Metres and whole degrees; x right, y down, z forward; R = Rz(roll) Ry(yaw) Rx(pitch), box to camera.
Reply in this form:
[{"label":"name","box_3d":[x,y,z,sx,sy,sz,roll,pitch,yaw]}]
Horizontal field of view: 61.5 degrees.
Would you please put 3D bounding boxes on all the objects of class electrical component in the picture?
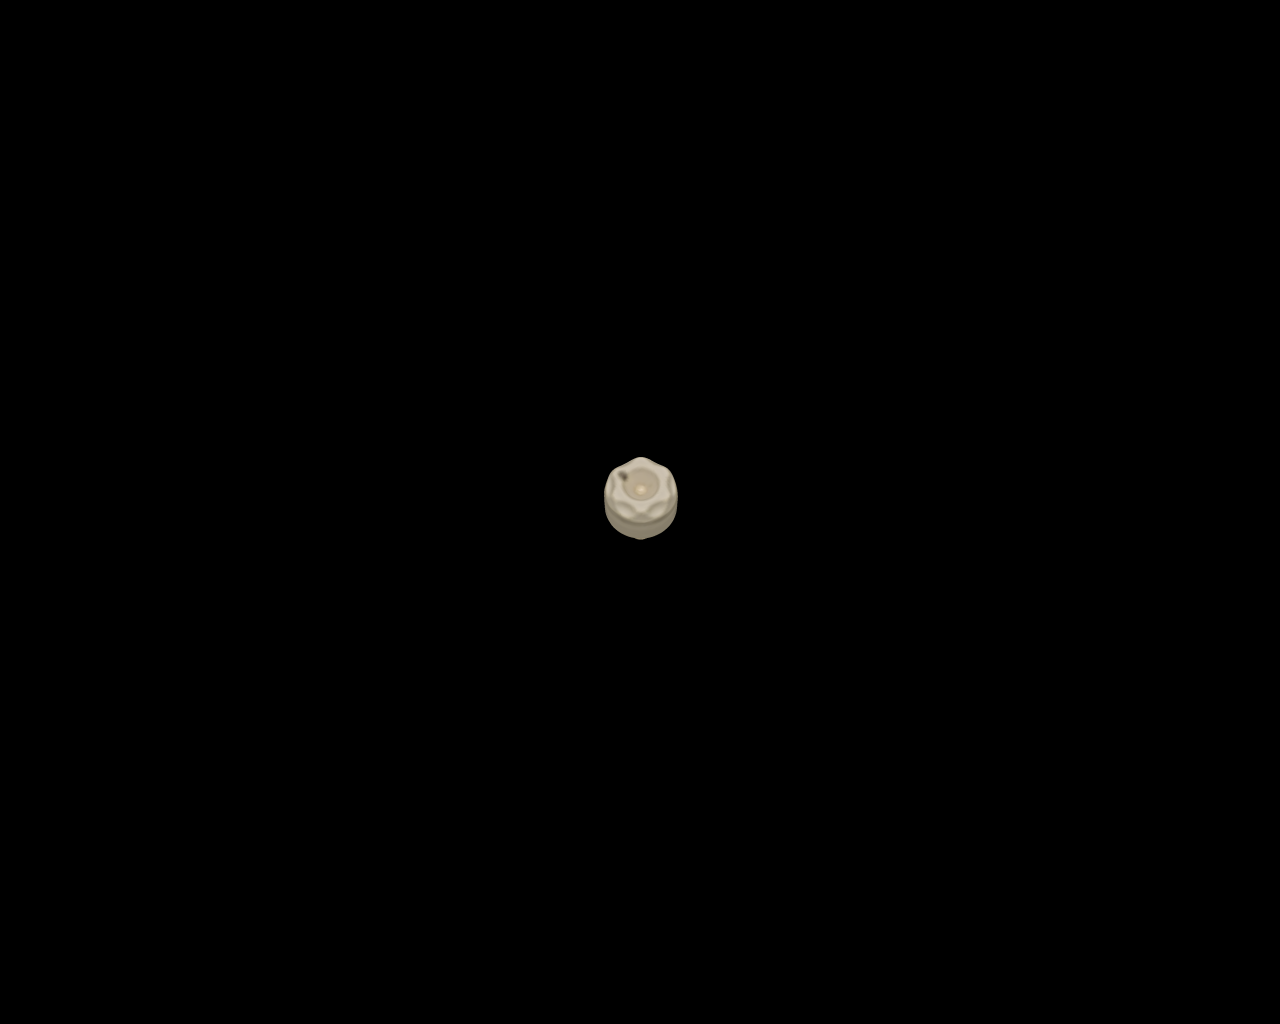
[{"label":"electrical component","box_3d":[0.001,-0.003,0.650,0.043,0.043,0.062,0,-28,0]}]
